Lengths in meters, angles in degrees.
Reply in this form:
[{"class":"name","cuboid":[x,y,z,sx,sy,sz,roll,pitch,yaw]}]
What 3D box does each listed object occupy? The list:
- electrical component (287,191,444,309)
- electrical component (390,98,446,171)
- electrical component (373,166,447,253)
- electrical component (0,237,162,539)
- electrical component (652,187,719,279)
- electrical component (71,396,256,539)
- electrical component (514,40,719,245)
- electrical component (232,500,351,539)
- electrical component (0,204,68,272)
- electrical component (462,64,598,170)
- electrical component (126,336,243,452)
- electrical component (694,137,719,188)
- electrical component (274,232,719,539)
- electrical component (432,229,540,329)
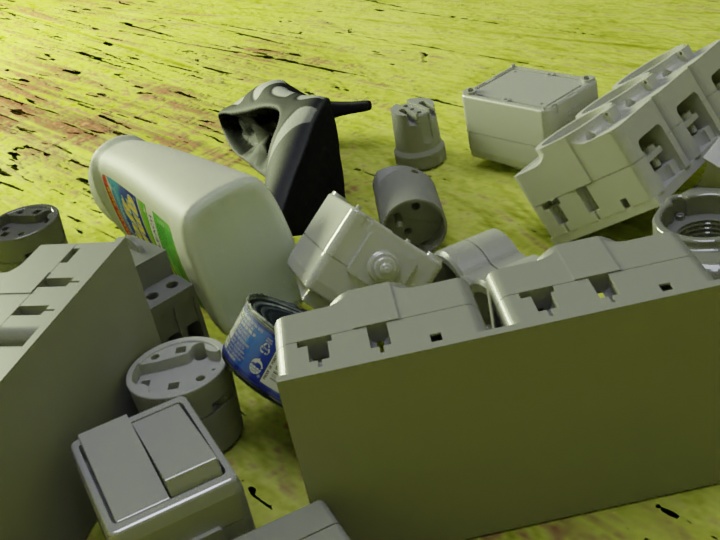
[{"class":"electrical component","cuboid":[0.000,0.000,0.618,0.061,0.062,0.096,-57,15,2]},{"class":"electrical component","cuboid":[0.044,-0.106,0.835,0.040,0.046,0.040,-9,29,5]},{"class":"electrical component","cuboid":[0.033,-0.046,0.739,0.043,0.043,0.081,-12,29,1]},{"class":"electrical component","cuboid":[-0.168,0.076,0.538,0.060,0.105,0.186,-2,31,18]},{"class":"electrical component","cuboid":[0.191,-0.004,0.590,0.054,0.059,0.095,7,34,30]},{"class":"electrical component","cuboid":[-0.089,0.108,0.498,0.062,0.061,0.096,-22,31,-18]},{"class":"electrical component","cuboid":[0.180,-0.088,0.701,0.150,0.061,0.089,-38,8,-38]},{"class":"electrical component","cuboid":[-0.033,0.145,0.427,0.083,0.047,0.076,-22,31,-17]},{"class":"electrical component","cuboid":[-0.239,-0.015,0.782,0.055,0.047,0.055,-9,29,5]},{"class":"electrical component","cuboid":[0.123,-0.110,0.799,0.062,0.061,0.096,-32,35,-31]},{"class":"electrical component","cuboid":[-0.092,0.070,0.579,0.055,0.047,0.055,-9,29,5]},{"class":"electrical component","cuboid":[0.239,-0.053,0.645,0.064,0.081,0.042,37,74,20]},{"class":"electrical component","cuboid":[0.063,0.056,0.486,0.186,0.105,0.060,-12,29,0]},{"class":"electrical component","cuboid":[0.103,0.016,0.593,0.074,0.052,0.138,-22,31,-17]}]
